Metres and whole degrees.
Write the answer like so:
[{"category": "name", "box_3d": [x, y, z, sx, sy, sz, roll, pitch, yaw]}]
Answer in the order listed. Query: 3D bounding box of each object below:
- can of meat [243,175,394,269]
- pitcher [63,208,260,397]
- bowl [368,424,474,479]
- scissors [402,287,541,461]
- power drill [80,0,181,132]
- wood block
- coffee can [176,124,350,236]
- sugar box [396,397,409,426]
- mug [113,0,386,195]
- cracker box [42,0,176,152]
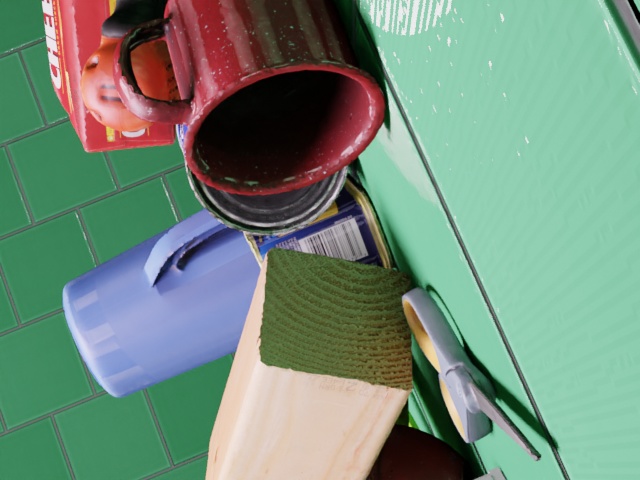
[{"category": "can of meat", "box_3d": [-0.005, 0.001, 0.730, 0.102, 0.084, 0.057, -123, 11, -74]}, {"category": "pitcher", "box_3d": [-0.089, 0.031, 0.893, 0.145, 0.242, 0.149, -125, 10, -71]}, {"category": "bowl", "box_3d": [0.075, 0.194, 0.706, 0.162, 0.055, 0.162, -8, -90, -77]}, {"category": "scissors", "box_3d": [0.079, 0.085, 0.518, 0.202, 0.016, 0.096, -119, 6, -66]}, {"category": "power drill", "box_3d": [-0.085, -0.166, 0.578, 0.184, 0.057, 0.188, -75, -15, -68]}, {"category": "wood block", "box_3d": [-0.014, 0.111, 0.675, 0.206, 0.090, 0.091, 110, 168, -45]}, {"category": "coffee can", "box_3d": [-0.042, -0.069, 0.715, 0.140, 0.103, 0.103, -123, 11, -73]}, {"category": "sugar box", "box_3d": [0.043, 0.149, 0.822, 0.093, 0.048, 0.176, 70, -166, -44]}, {"category": "mug", "box_3d": [-0.037, -0.079, 0.490, 0.093, 0.117, 0.081, 111, 147, -54]}, {"category": "cracker box", "box_3d": [-0.164, -0.169, 0.790, 0.214, 0.072, 0.164, -137, 43, -63]}]
